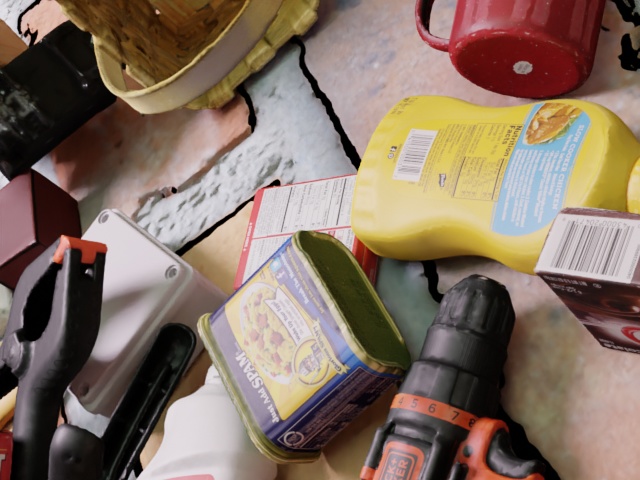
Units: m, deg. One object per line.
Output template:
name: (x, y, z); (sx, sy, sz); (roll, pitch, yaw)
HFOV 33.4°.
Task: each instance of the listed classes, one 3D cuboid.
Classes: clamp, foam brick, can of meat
clamp: (-0.180, 0.071, 0.657); (0.120, 0.039, 0.171); (28, 100, 40)
clamp: (-0.136, 0.155, 0.593); (0.036, 0.164, 0.210); (26, 101, 5)
foam brick: (-0.216, -0.003, 0.802); (0.053, 0.051, 0.078); (-32, 48, 18)
can of meat: (-0.008, 0.056, 0.584); (0.084, 0.057, 0.102); (-45, 57, 23)

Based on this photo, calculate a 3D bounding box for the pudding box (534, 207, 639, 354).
pudding box: (0.165, 0.026, 0.472); (0.114, 0.090, 0.039); (11, 69, 41)

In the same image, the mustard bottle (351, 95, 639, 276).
mustard bottle: (0.112, -0.029, 0.568); (0.192, 0.058, 0.096); (7, 65, 40)

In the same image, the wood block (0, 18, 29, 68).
wood block: (-0.292, -0.134, 0.835); (0.091, 0.090, 0.206); (-45, 3, 5)

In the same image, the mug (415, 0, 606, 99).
mug: (0.109, -0.134, 0.612); (0.117, 0.093, 0.081); (5, 71, 27)

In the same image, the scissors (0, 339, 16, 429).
scissors: (-0.263, 0.145, 0.771); (0.202, 0.016, 0.096); (-38, 45, 11)

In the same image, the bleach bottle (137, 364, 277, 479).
bleach bottle: (-0.085, 0.183, 0.584); (0.103, 0.068, 0.250); (-4, 59, 35)

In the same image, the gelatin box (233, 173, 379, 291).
gelatin box: (-0.004, 0.001, 0.656); (0.089, 0.030, 0.073); (-7, 59, 32)

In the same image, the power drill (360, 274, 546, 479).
power drill: (0.107, 0.110, 0.489); (0.188, 0.057, 0.184); (7, 71, 42)

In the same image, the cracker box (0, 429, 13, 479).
cracker box: (-0.255, 0.219, 0.633); (0.165, 0.072, 0.213); (-10, 73, 45)
